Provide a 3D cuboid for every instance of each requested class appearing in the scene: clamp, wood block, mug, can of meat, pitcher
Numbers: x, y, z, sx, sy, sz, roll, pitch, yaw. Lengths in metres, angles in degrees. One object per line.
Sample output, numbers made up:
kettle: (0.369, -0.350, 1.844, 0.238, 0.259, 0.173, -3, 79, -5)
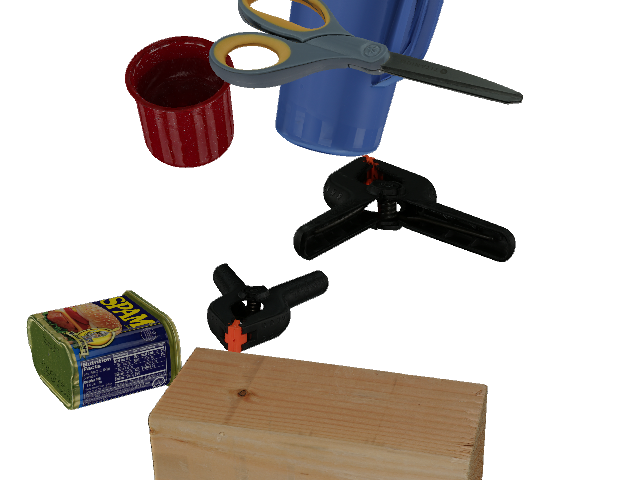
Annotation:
clamp: (-0.073, 0.061, 1.045, 0.120, 0.039, 0.171, 1, 17, 20)
wood block: (0.001, 0.141, 0.711, 0.206, 0.090, 0.090, 6, 28, 15)
clamp: (0.063, -0.026, 0.863, 0.164, 0.036, 0.210, 4, 20, -1)
mug: (-0.121, -0.128, 0.945, 0.093, 0.117, 0.081, -7, -37, -4)
can of meat: (-0.165, 0.082, 0.805, 0.083, 0.057, 0.102, -12, 21, -31)
pitcher: (0.036, -0.207, 1.035, 0.145, 0.243, 0.149, 12, 19, 0)

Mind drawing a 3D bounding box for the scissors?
scissors: (0.014, -0.104, 0.653, 0.202, 0.096, 0.016, 34, -26, 29)
